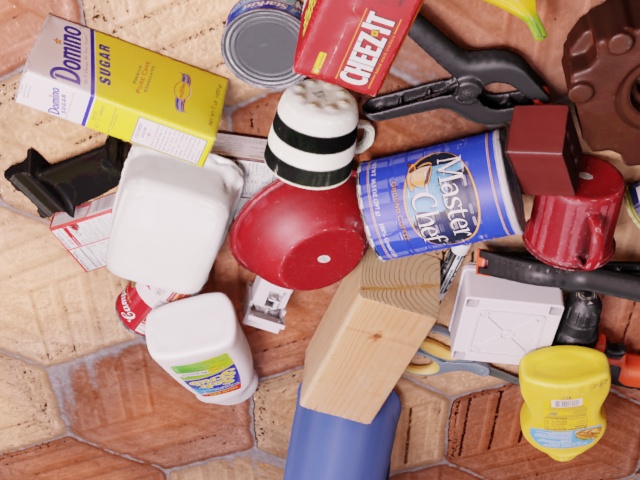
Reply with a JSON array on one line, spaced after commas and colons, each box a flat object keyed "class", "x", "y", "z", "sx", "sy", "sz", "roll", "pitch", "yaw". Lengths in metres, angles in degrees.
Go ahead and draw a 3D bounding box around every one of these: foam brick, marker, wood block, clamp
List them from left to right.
[{"class": "wood block", "x": 0.053, "y": 0.106, "z": 1.192, "sx": 0.090, "sy": 0.090, "sz": 0.206, "roll": 17, "pitch": 135, "yaw": -10}, {"class": "marker", "x": 0.137, "y": 0.041, "z": 1.166, "sx": 0.020, "sy": 0.020, "sz": 0.121, "roll": 13, "pitch": 135, "yaw": -7}, {"class": "clamp", "x": 0.129, "y": -0.151, "z": 0.960, "sx": 0.171, "sy": 0.039, "sz": 0.120, "roll": 2, "pitch": 143, "yaw": -4}, {"class": "foam brick", "x": 0.204, "y": -0.081, "z": 0.969, "sx": 0.051, "sy": 0.053, "sz": 0.078, "roll": 3, "pitch": 154, "yaw": 25}, {"class": "clamp", "x": 0.268, "y": 0.034, "z": 1.101, "sx": 0.210, "sy": 0.164, "sz": 0.036, "roll": 7, "pitch": 97, "yaw": 24}]

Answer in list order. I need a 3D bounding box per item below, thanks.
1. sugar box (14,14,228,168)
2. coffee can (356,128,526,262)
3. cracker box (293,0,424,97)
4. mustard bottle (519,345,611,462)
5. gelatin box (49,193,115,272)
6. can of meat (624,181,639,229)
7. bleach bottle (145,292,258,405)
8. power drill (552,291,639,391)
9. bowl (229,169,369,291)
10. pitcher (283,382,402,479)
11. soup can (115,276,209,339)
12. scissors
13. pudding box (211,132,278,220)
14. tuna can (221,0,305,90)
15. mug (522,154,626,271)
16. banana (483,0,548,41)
[{"class": "sugar box", "x": -0.177, "y": -0.136, "z": 0.968, "sx": 0.176, "sy": 0.093, "sz": 0.048, "roll": 20, "pitch": 132, "yaw": -15}, {"class": "coffee can", "x": 0.117, "y": -0.042, "z": 1.025, "sx": 0.140, "sy": 0.102, "sz": 0.102, "roll": -12, "pitch": 133, "yaw": 17}, {"class": "cracker box", "x": 0.045, "y": -0.233, "z": 0.762, "sx": 0.072, "sy": 0.213, "sz": 0.164, "roll": 16, "pitch": 134, "yaw": -10}, {"class": "mustard bottle", "x": 0.276, "y": 0.196, "z": 1.210, "sx": 0.096, "sy": 0.058, "sz": 0.191, "roll": -5, "pitch": 138, "yaw": 7}, {"class": "gelatin box", "x": -0.234, "y": -0.008, "z": 1.148, "sx": 0.089, "sy": 0.030, "sz": 0.073, "roll": -16, "pitch": 133, "yaw": 21}, {"class": "can of meat", "x": 0.361, "y": -0.033, "z": 1.043, "sx": 0.084, "sy": 0.057, "sz": 0.102, "roll": -35, "pitch": 124, "yaw": 31}, {"class": "bleach bottle", "x": -0.116, "y": 0.139, "z": 1.225, "sx": 0.102, "sy": 0.068, "sz": 0.250, "roll": -13, "pitch": 155, "yaw": 5}, {"class": "power drill", "x": 0.351, "y": 0.124, "z": 1.204, "sx": 0.187, "sy": 0.057, "sz": 0.184, "roll": 6, "pitch": 139, "yaw": 4}, {"class": "bowl", "x": -0.007, "y": 0.001, "z": 1.075, "sx": 0.162, "sy": 0.055, "sz": 0.162, "roll": -16, "pitch": 142, "yaw": -13}, {"class": "pitcher", "x": 0.023, "y": 0.290, "z": 1.271, "sx": 0.149, "sy": 0.242, "sz": 0.145, "roll": 18, "pitch": 138, "yaw": -5}, {"class": "soup can", "x": -0.174, "y": 0.055, "z": 1.178, "sx": 0.068, "sy": 0.068, "sz": 0.102, "roll": 27, "pitch": 131, "yaw": -20}, {"class": "scissors", "x": 0.175, "y": 0.159, "z": 1.284, "sx": 0.201, "sy": 0.016, "sz": 0.096, "roll": 34, "pitch": 131, "yaw": -26}, {"class": "pudding box", "x": -0.074, "y": -0.061, "z": 1.072, "sx": 0.113, "sy": 0.039, "sz": 0.090, "roll": 7, "pitch": 136, "yaw": -4}, {"class": "tuna can", "x": -0.044, "y": -0.179, "z": 0.954, "sx": 0.086, "sy": 0.033, "sz": 0.086, "roll": 3, "pitch": 135, "yaw": 3}, {"class": "mug", "x": 0.249, "y": -0.022, "z": 1.027, "sx": 0.093, "sy": 0.117, "sz": 0.081, "roll": -1, "pitch": 130, "yaw": -3}, {"class": "banana", "x": 0.094, "y": -0.209, "z": 0.891, "sx": 0.198, "sy": 0.069, "sz": 0.037, "roll": 6, "pitch": 175, "yaw": 8}]
